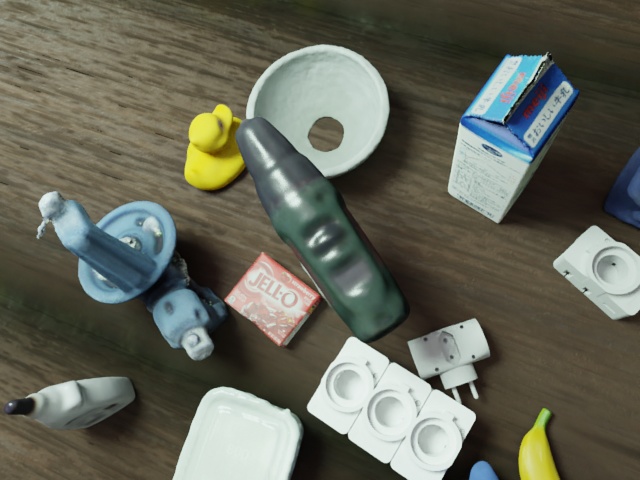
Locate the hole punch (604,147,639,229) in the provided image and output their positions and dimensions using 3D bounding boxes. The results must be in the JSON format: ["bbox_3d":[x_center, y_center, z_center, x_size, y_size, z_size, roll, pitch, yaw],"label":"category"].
[{"bbox_3d":[0.375,-0.060,0.600,0.101,0.091,0.109,32,83,15],"label":"hole punch"}]

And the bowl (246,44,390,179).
[{"bbox_3d":[0.001,-0.140,0.685,0.167,0.075,0.167,-2,76,8],"label":"bowl"}]

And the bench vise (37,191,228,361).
[{"bbox_3d":[-0.181,0.025,0.596,0.207,0.220,0.121,30,82,15],"label":"bench vise"}]

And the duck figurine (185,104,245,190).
[{"bbox_3d":[-0.132,-0.116,0.693,0.077,0.086,0.104,30,82,15],"label":"duck figurine"}]

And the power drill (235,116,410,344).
[{"bbox_3d":[0.005,0.002,0.579,0.075,0.208,0.229,-36,74,-1],"label":"power drill"}]

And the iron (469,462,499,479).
[{"bbox_3d":[0.163,0.344,0.506,0.118,0.141,0.258,-23,74,3],"label":"iron"}]

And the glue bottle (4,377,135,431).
[{"bbox_3d":[-0.265,0.171,0.597,0.078,0.173,0.037,-29,73,1],"label":"glue bottle"}]
